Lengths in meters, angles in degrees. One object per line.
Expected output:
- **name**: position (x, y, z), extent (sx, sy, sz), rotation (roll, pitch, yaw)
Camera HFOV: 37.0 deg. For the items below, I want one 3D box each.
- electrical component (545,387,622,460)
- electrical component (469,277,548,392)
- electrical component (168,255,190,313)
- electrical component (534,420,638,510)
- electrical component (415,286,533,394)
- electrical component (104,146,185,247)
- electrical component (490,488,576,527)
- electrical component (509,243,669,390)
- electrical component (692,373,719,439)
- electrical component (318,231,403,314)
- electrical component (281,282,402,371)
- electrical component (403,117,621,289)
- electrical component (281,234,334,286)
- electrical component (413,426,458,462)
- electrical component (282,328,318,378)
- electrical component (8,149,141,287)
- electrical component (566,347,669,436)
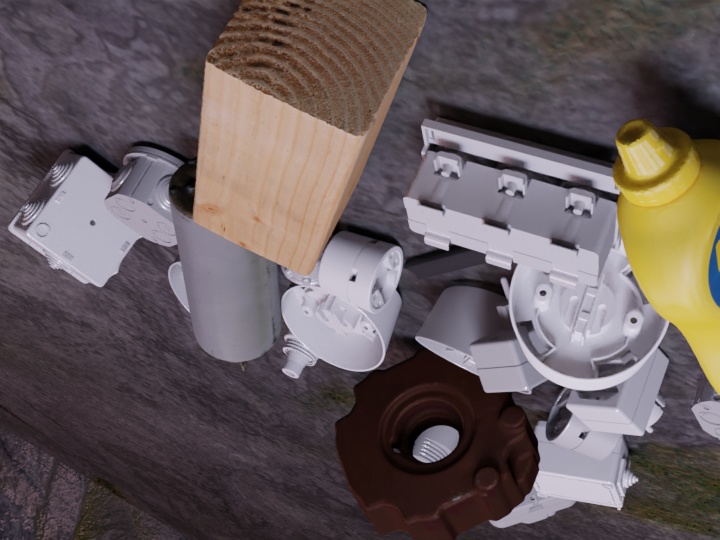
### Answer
- **electrical component**: position (0.191, 0.128, 0.906), extent (0.047, 0.055, 0.055), rotation (25, 158, -7)
- **electrical component**: position (0.121, 0.037, 0.770), extent (0.047, 0.083, 0.075), rotation (-13, 97, 56)
- **electrical component**: position (-0.126, 0.015, 0.982), extent (0.099, 0.064, 0.099), rotation (22, 157, 10)
- **electrical component**: position (0.209, 0.176, 0.988), extent (0.096, 0.061, 0.061), rotation (5, 150, 25)
- **electrical component**: position (0.095, 0.058, 0.840), extent (0.099, 0.064, 0.099), rotation (22, 158, 10)
- **electrical component**: position (-0.164, -0.060, 0.879), extent (0.080, 0.051, 0.080), rotation (22, 157, 10)
- **electrical component**: position (0.167, 0.217, 1.073), extent (0.095, 0.053, 0.059), rotation (-18, 149, 1)
- **electrical component**: position (0.145, 0.025, 0.682), extent (0.099, 0.099, 0.064), rotation (19, 162, 16)
- **electrical component**: position (0.270, 0.086, 0.734), extent (0.080, 0.051, 0.080), rotation (22, 157, 10)
- **electrical component**: position (0.000, 0.000, 0.832), extent (0.047, 0.055, 0.055), rotation (21, 157, 22)
- **electrical component**: position (-0.016, 0.034, 0.906), extent (0.099, 0.064, 0.099), rotation (22, 157, 10)
- **electrical component**: position (0.092, -0.039, 0.637), extent (0.121, 0.063, 0.078), rotation (18, 156, 19)
- **electrical component**: position (-0.041, -0.021, 0.844), extent (0.048, 0.048, 0.062), rotation (20, 150, 14)
- **electrical component**: position (0.077, 0.168, 1.076), extent (0.043, 0.081, 0.043), rotation (22, 157, 10)
- **electrical component**: position (-0.054, 0.073, 1.033), extent (0.043, 0.062, 0.043), rotation (22, 157, 10)
- **electrical component**: position (-0.239, -0.044, 0.935), extent (0.100, 0.099, 0.048), rotation (41, 166, -31)
- **electrical component**: position (0.202, 0.093, 0.802), extent (0.047, 0.065, 0.077), rotation (-2, 144, 49)
